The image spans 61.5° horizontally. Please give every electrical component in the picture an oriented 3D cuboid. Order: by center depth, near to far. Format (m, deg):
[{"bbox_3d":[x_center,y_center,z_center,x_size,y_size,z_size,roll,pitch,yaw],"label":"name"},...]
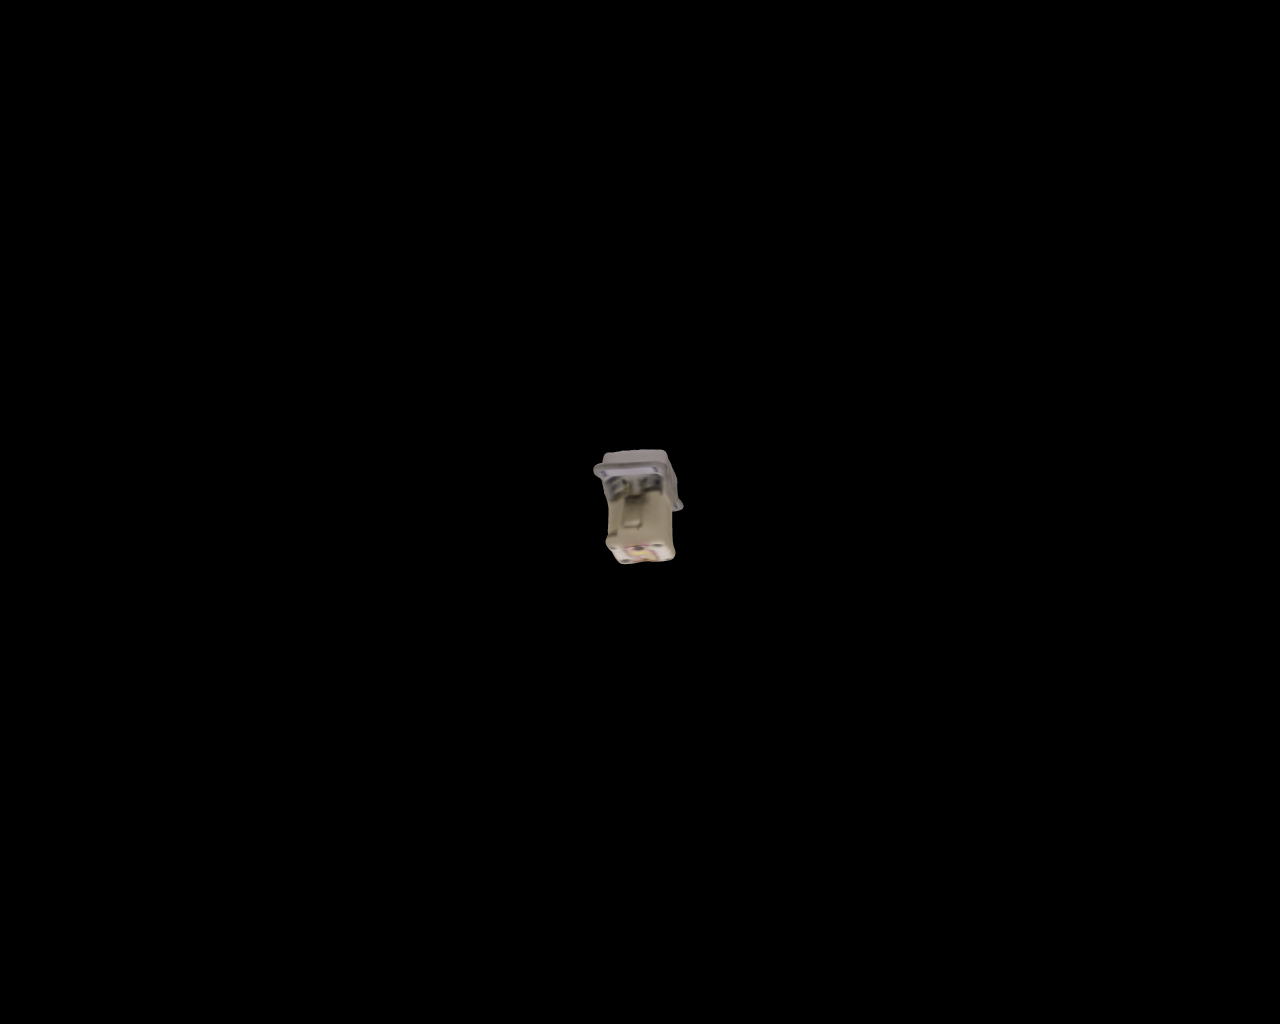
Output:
[{"bbox_3d":[0.001,-0.003,0.650,0.042,0.064,0.081,-4,-20,11],"label":"electrical component"}]
